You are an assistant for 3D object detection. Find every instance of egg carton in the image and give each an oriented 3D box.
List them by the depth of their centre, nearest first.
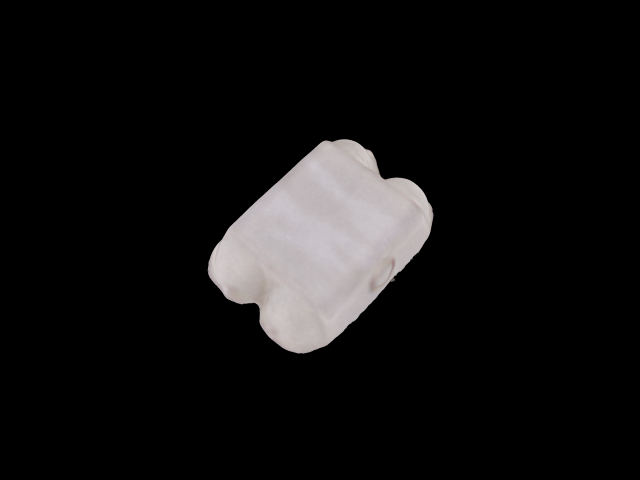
[{"bbox_3d":[0.004,0.001,0.400,0.107,0.069,0.150,38,70,16],"label":"egg carton"}]
